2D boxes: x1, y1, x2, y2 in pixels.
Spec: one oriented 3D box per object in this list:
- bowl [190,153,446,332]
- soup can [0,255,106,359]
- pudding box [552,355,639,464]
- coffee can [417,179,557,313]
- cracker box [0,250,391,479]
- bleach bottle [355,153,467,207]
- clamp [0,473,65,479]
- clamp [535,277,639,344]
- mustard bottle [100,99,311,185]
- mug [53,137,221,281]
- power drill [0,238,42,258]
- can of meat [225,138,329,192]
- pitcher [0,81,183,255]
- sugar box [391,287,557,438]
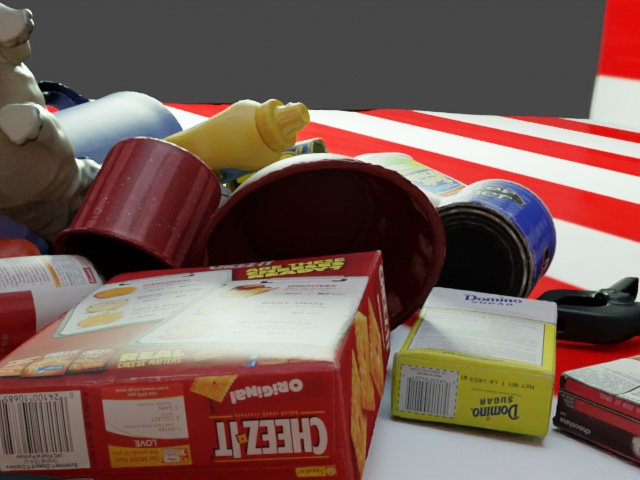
[{"bbox_3d":[-0.004,0.001,0.683,0.162,0.162,0.055,3,38,-15],"label":"bowl"},{"bbox_3d":[-0.185,0.045,0.634,0.102,0.068,0.069,-4,16,-41],"label":"soup can"},{"bbox_3d":[0.208,0.101,0.629,0.113,0.039,0.090,-7,18,-39],"label":"pudding box"},{"bbox_3d":[0.130,0.010,0.858,0.103,0.103,0.140,10,13,18],"label":"coffee can"},{"bbox_3d":[-0.053,0.066,0.541,0.164,0.072,0.213,-5,10,9],"label":"cracker box"},{"bbox_3d":[0.132,-0.041,1.196,0.102,0.068,0.251,-4,17,-32],"label":"bleach bottle"},{"bbox_3d":[-0.092,0.124,0.381,0.210,0.036,0.164,10,12,14],"label":"clamp"},{"bbox_3d":[0.239,0.060,0.835,0.171,0.039,0.120,-8,12,-37],"label":"clamp"},{"bbox_3d":[-0.091,-0.068,0.866,0.192,0.058,0.096,-20,-5,27],"label":"mustard bottle"},{"bbox_3d":[-0.105,-0.007,0.699,0.117,0.081,0.093,32,-32,-21],"label":"mug"},{"bbox_3d":[-0.299,0.008,0.684,0.185,0.057,0.187,2,-4,19],"label":"power drill"},{"bbox_3d":[-0.030,-0.034,0.938,0.084,0.102,0.057,-11,6,16],"label":"can of meat"},{"bbox_3d":[-0.233,-0.064,0.960,0.149,0.145,0.242,4,14,19],"label":"pitcher"},{"bbox_3d":[0.105,0.074,0.691,0.093,0.048,0.176,7,9,13],"label":"sugar box"}]
